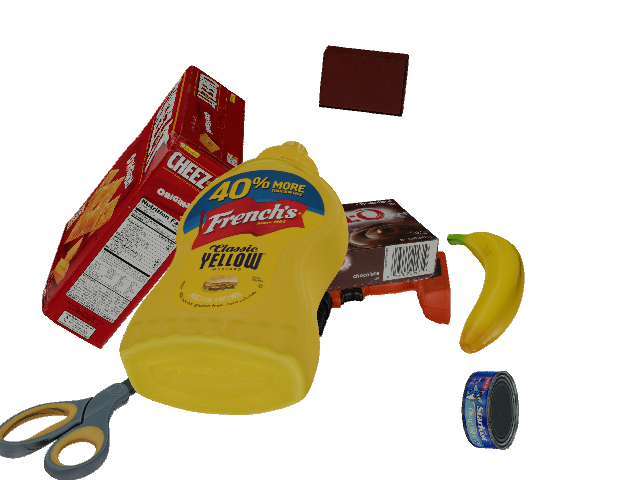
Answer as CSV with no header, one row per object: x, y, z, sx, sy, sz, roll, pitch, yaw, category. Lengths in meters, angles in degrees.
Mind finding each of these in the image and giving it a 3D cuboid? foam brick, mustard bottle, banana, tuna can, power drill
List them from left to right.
-0.035,0.007,0.589,0.096,0.058,0.191,-1,39,16,mustard bottle
0.040,-0.146,0.978,0.078,0.051,0.053,7,18,5,foam brick
0.056,0.062,1.241,0.187,0.057,0.184,1,28,4,power drill
0.163,0.042,1.023,0.070,0.037,0.197,-25,25,16,banana
0.187,0.186,1.173,0.034,0.086,0.086,-3,-2,32,tuna can

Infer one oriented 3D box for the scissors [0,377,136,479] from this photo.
-0.162,0.138,0.865,0.201,0.016,0.096,-18,37,-36,scissors

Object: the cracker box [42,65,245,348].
-0.157,-0.034,0.951,0.072,0.214,0.164,33,23,-20,cracker box

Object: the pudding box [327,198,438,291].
0.025,0.002,0.853,0.113,0.039,0.090,-5,25,-20,pudding box
